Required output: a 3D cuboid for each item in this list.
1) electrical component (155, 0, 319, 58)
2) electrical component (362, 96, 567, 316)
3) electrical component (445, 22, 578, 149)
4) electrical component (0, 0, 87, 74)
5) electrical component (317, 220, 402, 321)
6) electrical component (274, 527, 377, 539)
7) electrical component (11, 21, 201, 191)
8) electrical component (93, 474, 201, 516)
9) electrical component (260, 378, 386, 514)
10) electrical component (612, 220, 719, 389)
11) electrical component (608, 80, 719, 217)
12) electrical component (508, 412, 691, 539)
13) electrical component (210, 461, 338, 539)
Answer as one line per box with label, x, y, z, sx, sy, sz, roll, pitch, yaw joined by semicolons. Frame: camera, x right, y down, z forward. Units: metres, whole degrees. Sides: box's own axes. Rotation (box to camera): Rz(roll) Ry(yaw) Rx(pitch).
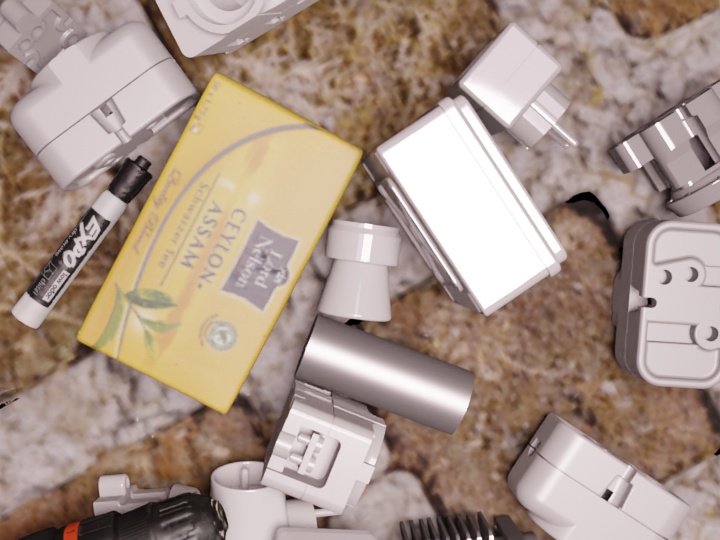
electrical component;-0.086;-0.206;0.597;0.089;0.062;0.150;-25;95;25
electrical component;0.055;-0.035;0.606;0.056;0.109;0.108;-34;94;-2
electrical component;0.096;-0.097;0.627;0.077;0.065;0.047;41;91;-4
electrical component;-0.195;-0.146;0.614;0.055;0.066;0.048;43;90;15
electrical component;0.000;0.000;0.638;0.045;0.045;0.055;8;92;-3
electrical component;-0.024;0.198;0.610;0.062;0.061;0.096;8;108;-24
electrical component;-0.149;-0.097;0.620;0.095;0.053;0.059;-37;94;0
electrical component;-0.124;0.153;0.641;0.055;0.048;0.066;-6;93;5
electrical component;-0.021;0.101;0.620;0.056;0.089;0.050;22;92;-4
electrical component;0.185;0.018;0.641;0.054;0.059;0.095;4;93;-3
electrical component;0.197;-0.069;0.638;0.078;0.058;0.057;-33;92;-1
electrical component;0.140;0.138;0.648;0.095;0.053;0.059;33;91;-4
electrical component;-0.049;0.156;0.644;0.079;0.044;0.077;-3;103;-15
